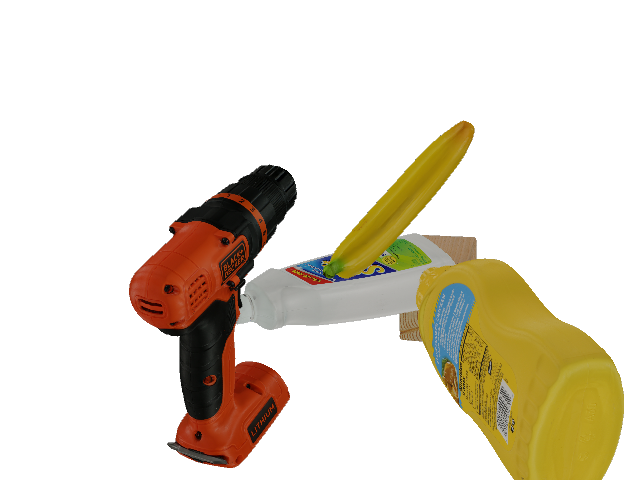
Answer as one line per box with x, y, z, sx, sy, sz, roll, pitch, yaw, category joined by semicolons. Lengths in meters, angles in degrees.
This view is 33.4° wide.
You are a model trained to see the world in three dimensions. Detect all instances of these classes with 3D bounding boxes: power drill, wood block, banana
-0.065;0.055;0.781;0.057;0.188;0.184;11;34;26;power drill
0.181;0.070;1.621;0.091;0.090;0.206;3;22;13;wood block
0.073;-0.029;0.989;0.037;0.197;0.070;43;-11;-3;banana

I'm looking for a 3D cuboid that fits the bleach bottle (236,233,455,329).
0.020;0.055;1.181;0.250;0.068;0.103;-12;32;-25;bleach bottle

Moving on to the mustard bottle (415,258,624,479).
0.105;0.065;0.641;0.058;0.096;0.192;-8;27;-17;mustard bottle
